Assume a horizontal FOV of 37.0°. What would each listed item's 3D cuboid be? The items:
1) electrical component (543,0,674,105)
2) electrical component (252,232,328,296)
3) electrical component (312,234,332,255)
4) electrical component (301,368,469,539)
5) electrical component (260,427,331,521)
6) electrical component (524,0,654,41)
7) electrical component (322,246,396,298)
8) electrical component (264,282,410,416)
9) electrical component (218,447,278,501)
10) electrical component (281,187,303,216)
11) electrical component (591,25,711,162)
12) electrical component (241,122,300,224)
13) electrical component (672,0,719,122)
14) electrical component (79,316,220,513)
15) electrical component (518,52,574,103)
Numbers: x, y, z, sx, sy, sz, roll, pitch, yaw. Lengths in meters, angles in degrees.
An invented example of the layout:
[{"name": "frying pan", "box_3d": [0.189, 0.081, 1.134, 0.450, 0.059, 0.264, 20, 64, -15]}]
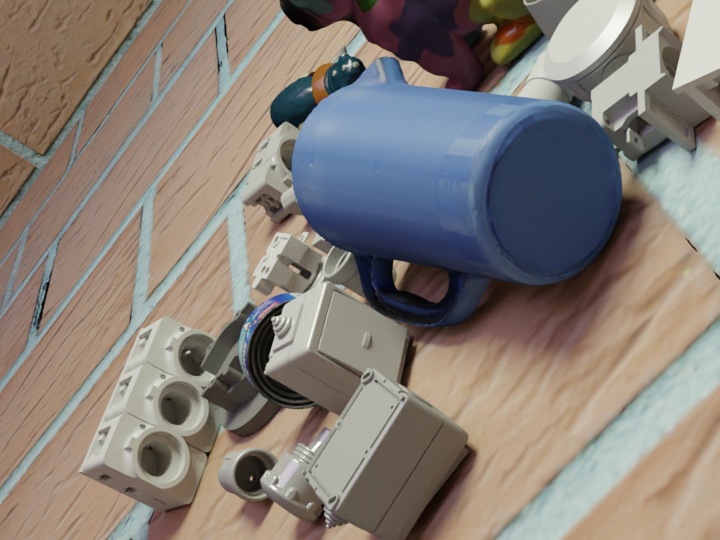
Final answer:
[{"name": "electrical component", "box_3d": [0.164, -0.147, 0.708, 0.080, 0.051, 0.080, -43, 27, 29]}, {"name": "electrical component", "box_3d": [-0.055, 0.001, 0.944, 0.066, 0.055, 0.048, -61, 24, -8]}, {"name": "electrical component", "box_3d": [-0.007, -0.038, 0.913, 0.055, 0.048, 0.066, -30, 34, 60]}, {"name": "electrical component", "box_3d": [0.014, 0.120, 0.653, 0.096, 0.061, 0.062, -57, 23, -1]}, {"name": "electrical component", "box_3d": [-0.036, 0.139, 0.749, 0.062, 0.048, 0.048, -55, 23, -10]}, {"name": "electrical component", "box_3d": [0.170, -0.204, 0.784, 0.099, 0.064, 0.099, -40, 17, 15]}, {"name": "electrical component", "box_3d": [0.000, 0.000, 0.849, 0.040, 0.046, 0.040, -44, 27, 29]}, {"name": "electrical component", "box_3d": [-0.018, 0.054, 0.753, 0.061, 0.096, 0.061, -30, 35, 45]}, {"name": "electrical component", "box_3d": [-0.087, 0.157, 0.833, 0.046, 0.040, 0.040, -19, 44, 64]}, {"name": "electrical component", "box_3d": [-0.042, -0.077, 1.031, 0.081, 0.043, 0.043, -30, 35, 47]}, {"name": "electrical component", "box_3d": [0.173, -0.103, 0.647, 0.064, 0.042, 0.081, -37, 30, 42]}, {"name": "electrical component", "box_3d": [-0.080, -0.104, 1.131, 0.056, 0.050, 0.089, -33, 33, 44]}, {"name": "electrical component", "box_3d": [0.243, -0.168, 0.570, 0.105, 0.060, 0.186, -22, 41, 53]}, {"name": "electrical component", "box_3d": [-0.176, 0.129, 0.975, 0.062, 0.089, 0.150, -27, 37, 49]}, {"name": "electrical component", "box_3d": [0.130, -0.121, 0.756, 0.044, 0.044, 0.065, -13, 44, 58]}]
